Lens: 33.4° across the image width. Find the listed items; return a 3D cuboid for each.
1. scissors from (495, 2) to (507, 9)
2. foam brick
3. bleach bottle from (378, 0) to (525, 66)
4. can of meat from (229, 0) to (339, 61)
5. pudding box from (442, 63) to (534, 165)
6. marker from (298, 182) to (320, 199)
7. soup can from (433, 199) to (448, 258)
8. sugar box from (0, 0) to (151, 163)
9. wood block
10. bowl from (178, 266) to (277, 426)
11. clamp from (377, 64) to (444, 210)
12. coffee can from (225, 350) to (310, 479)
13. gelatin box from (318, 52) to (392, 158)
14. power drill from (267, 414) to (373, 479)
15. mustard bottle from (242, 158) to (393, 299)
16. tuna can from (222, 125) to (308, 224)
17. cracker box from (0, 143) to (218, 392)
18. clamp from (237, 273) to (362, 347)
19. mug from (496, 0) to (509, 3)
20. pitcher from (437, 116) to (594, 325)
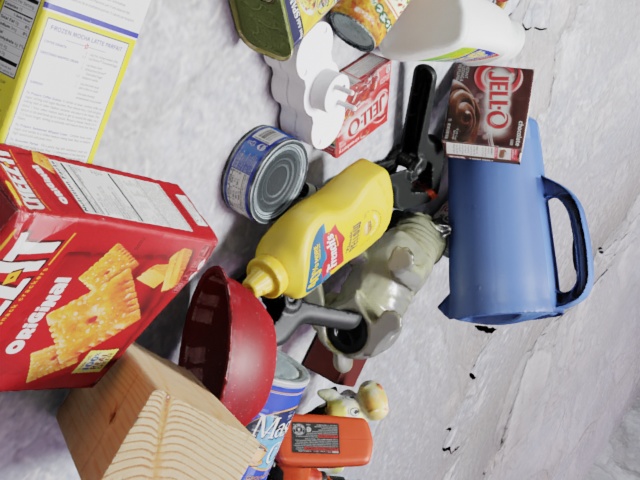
[{"bbox_3d":[0.163,-0.286,1.149,0.201,0.016,0.096,-2,115,-59],"label":"scissors"},{"bbox_3d":[0.025,0.124,1.238,0.078,0.051,0.053,-64,152,2],"label":"foam brick"},{"bbox_3d":[0.157,-0.216,1.110,0.250,0.103,0.068,-9,91,-58],"label":"bleach bottle"},{"bbox_3d":[-0.027,-0.209,0.850,0.083,0.057,0.102,-50,150,-26],"label":"can of meat"},{"bbox_3d":[0.190,-0.143,1.202,0.039,0.090,0.113,70,29,-62],"label":"pudding box"},{"bbox_3d":[-0.003,-0.044,1.075,0.121,0.020,0.020,20,97,-62],"label":"marker"},{"bbox_3d":[0.188,-0.031,1.360,0.102,0.069,0.068,-47,149,-26],"label":"soup can"},{"bbox_3d":[-0.169,-0.125,0.695,0.093,0.048,0.176,7,105,-61],"label":"sugar box"},{"bbox_3d":[-0.132,0.145,0.815,0.090,0.206,0.091,31,86,-20],"label":"wood block"},{"bbox_3d":[-0.078,0.105,0.930,0.055,0.162,0.162,9,110,-21],"label":"bowl"},{"bbox_3d":[0.100,-0.096,1.181,0.164,0.036,0.209,-56,154,3],"label":"clamp"},{"bbox_3d":[-0.083,0.177,1.044,0.102,0.103,0.140,6,109,-61],"label":"coffee can"},{"bbox_3d":[0.034,-0.133,1.048,0.089,0.030,0.073,-38,144,-38],"label":"gelatin box"},{"bbox_3d":[0.003,0.257,1.165,0.188,0.184,0.057,106,-17,-52],"label":"power drill"},{"bbox_3d":[-0.006,0.001,1.013,0.191,0.058,0.096,-37,148,-40],"label":"mustard bottle"},{"bbox_3d":[-0.049,-0.059,0.969,0.086,0.034,0.086,-40,145,-36],"label":"tuna can"},{"bbox_3d":[-0.188,0.028,0.717,0.164,0.072,0.213,-47,157,16],"label":"cracker box"},{"bbox_3d":[-0.037,0.048,1.056,0.171,0.039,0.120,-14,83,-41],"label":"clamp"},{"bbox_3d":[0.168,-0.294,1.079,0.117,0.082,0.093,10,105,-61],"label":"mug"},{"bbox_3d":[0.221,-0.023,1.252,0.145,0.149,0.243,145,-56,-75],"label":"pitcher"}]
